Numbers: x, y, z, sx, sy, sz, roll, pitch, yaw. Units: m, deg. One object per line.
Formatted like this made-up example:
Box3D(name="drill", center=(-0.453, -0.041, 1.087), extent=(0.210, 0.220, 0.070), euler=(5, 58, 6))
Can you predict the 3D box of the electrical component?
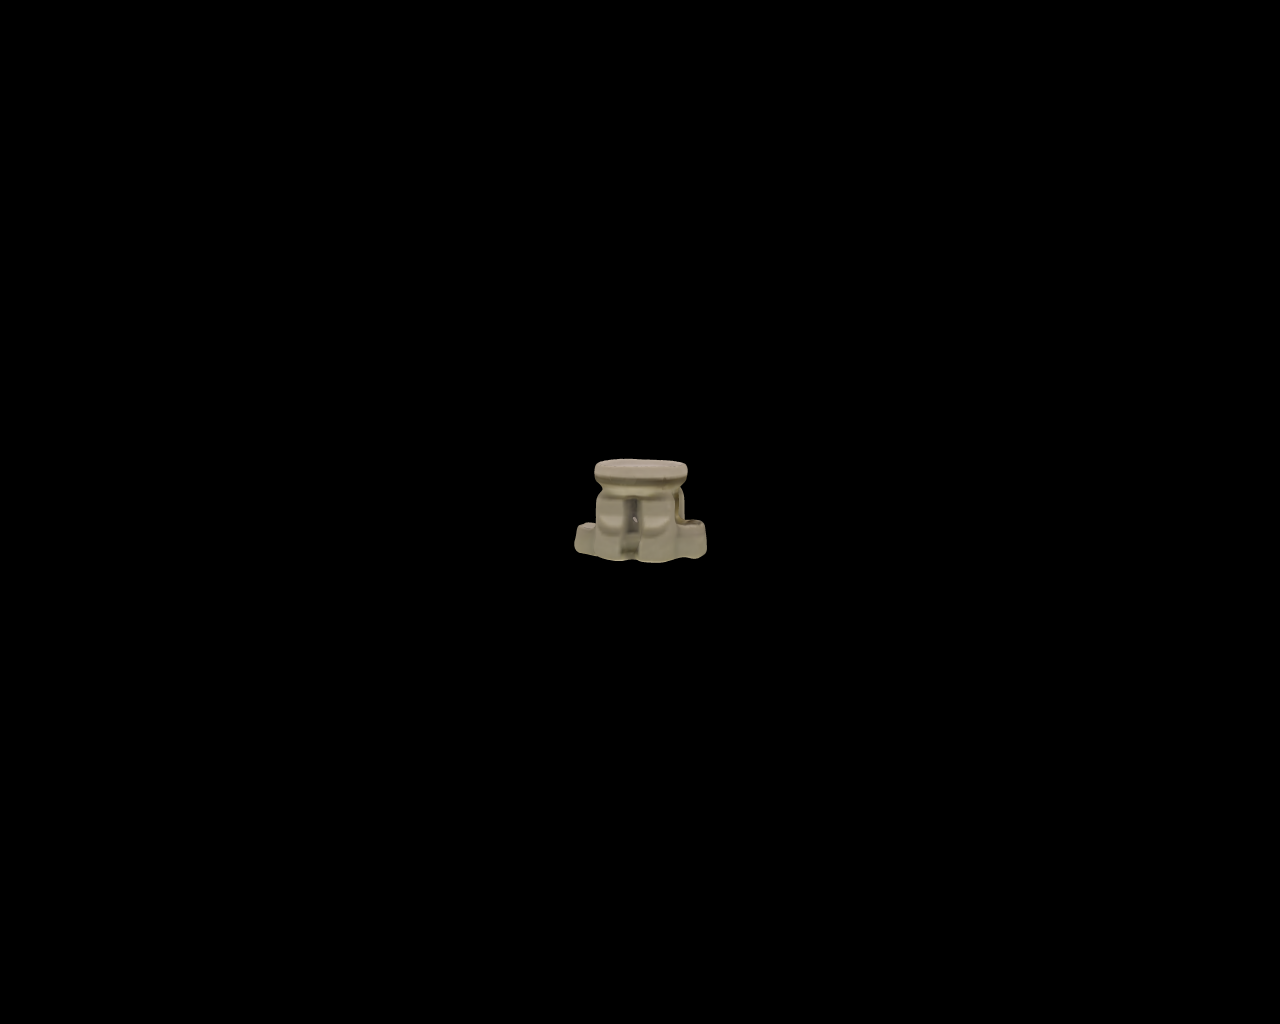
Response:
Box3D(name="electrical component", center=(0.001, -0.003, 0.650), extent=(0.078, 0.057, 0.058), euler=(2, 8, 14))
